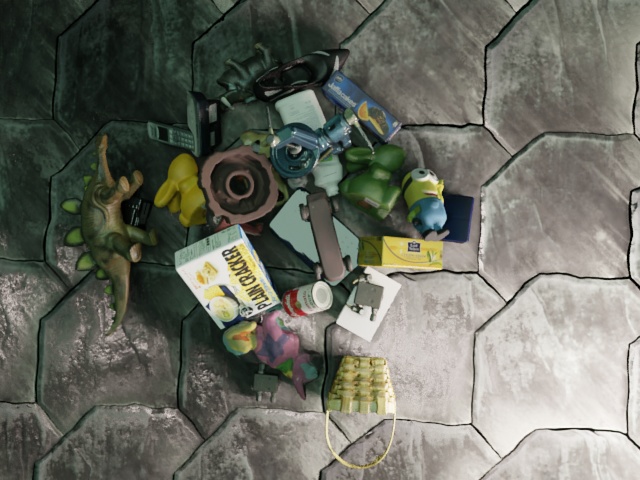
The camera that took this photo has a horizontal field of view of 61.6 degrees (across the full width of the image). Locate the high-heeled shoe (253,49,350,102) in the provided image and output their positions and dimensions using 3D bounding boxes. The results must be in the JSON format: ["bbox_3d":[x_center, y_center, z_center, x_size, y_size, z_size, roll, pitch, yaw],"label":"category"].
[{"bbox_3d":[-0.043,-0.395,1.243,0.249,0.145,0.086,-32,88,3],"label":"high-heeled shoe"}]

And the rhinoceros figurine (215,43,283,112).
[{"bbox_3d":[-0.178,-0.386,1.292,0.190,0.073,0.112,-37,97,0],"label":"rhinoceros figurine"}]

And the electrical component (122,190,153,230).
[{"bbox_3d":[-0.439,-0.086,1.292,0.048,0.075,0.119,15,87,5],"label":"electrical component"}]

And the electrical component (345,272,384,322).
[{"bbox_3d":[0.103,0.125,1.204,0.078,0.045,0.102,19,89,5],"label":"electrical component"}]

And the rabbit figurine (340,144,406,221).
[{"bbox_3d":[0.130,-0.153,1.259,0.159,0.121,0.170,26,71,10],"label":"rabbit figurine"}]

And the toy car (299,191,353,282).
[{"bbox_3d":[0.012,-0.007,1.200,0.089,0.053,0.202,-15,92,-2],"label":"toy car"}]

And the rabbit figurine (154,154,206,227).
[{"bbox_3d":[-0.309,-0.122,1.281,0.162,0.121,0.173,-35,73,11],"label":"rabbit figurine"}]

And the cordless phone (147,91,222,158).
[{"bbox_3d":[-0.333,-0.285,1.276,0.184,0.089,0.146,15,123,17],"label":"cordless phone"}]

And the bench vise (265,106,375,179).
[{"bbox_3d":[-0.028,-0.208,1.137,0.224,0.240,0.129,-21,82,24],"label":"bench vise"}]

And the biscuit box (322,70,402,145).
[{"bbox_3d":[0.097,-0.312,1.275,0.203,0.059,0.063,41,91,4],"label":"biscuit box"}]

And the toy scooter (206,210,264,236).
[{"bbox_3d":[-0.202,0.006,1.266,0.135,0.075,0.183,-2,113,-23],"label":"toy scooter"}]

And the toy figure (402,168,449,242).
[{"bbox_3d":[0.231,-0.079,1.203,0.089,0.082,0.180,-30,56,37],"label":"toy figure"}]

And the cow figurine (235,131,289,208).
[{"bbox_3d":[-0.136,-0.168,1.271,0.127,0.085,0.195,-26,90,0],"label":"cow figurine"}]

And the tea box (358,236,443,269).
[{"bbox_3d":[0.181,0.030,1.205,0.169,0.098,0.068,5,87,-27],"label":"tea box"}]

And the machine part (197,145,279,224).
[{"bbox_3d":[-0.181,-0.120,1.184,0.179,0.056,0.179,0,90,-21],"label":"machine part"}]

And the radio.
[{"bbox_3d":[-0.003,-0.004,1.265,0.229,0.073,0.131,43,91,5],"label":"radio"}]

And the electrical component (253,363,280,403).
[{"bbox_3d":[-0.127,0.340,1.284,0.063,0.021,0.094,4,87,3],"label":"electrical component"}]

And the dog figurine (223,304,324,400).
[{"bbox_3d":[-0.101,0.272,1.243,0.192,0.108,0.219,-26,89,-3],"label":"dog figurine"}]

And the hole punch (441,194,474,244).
[{"bbox_3d":[0.297,-0.050,1.243,0.116,0.092,0.142,7,92,7],"label":"hole punch"}]

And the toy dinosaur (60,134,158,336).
[{"bbox_3d":[-0.476,-0.002,1.219,0.199,0.105,0.470,-2,99,21],"label":"toy dinosaur"}]
